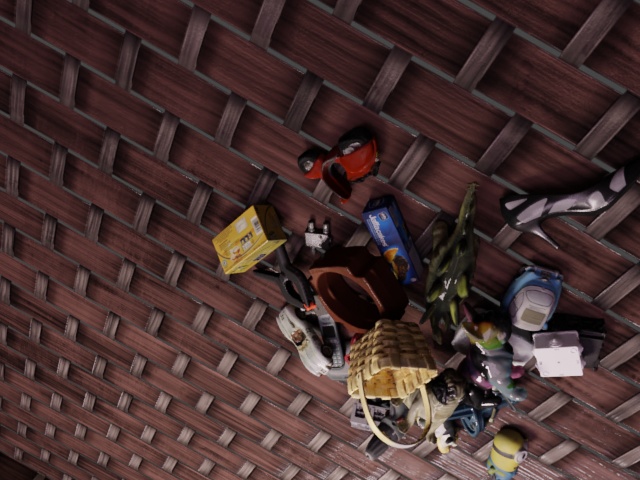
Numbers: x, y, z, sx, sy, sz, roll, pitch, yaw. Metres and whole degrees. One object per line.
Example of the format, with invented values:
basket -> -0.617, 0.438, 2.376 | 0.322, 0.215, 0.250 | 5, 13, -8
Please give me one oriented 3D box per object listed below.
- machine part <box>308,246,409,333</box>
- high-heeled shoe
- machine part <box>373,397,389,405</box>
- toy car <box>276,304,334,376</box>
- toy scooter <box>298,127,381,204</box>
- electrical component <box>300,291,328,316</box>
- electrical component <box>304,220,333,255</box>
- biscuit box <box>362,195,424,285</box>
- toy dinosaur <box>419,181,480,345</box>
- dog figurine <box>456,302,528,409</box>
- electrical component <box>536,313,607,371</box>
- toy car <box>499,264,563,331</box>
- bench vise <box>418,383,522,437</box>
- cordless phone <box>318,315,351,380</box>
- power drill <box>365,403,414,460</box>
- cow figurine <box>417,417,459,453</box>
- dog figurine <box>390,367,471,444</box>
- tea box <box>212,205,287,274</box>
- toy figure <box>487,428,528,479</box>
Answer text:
machine part -> 0.085, 0.113, 1.215 | 0.202, 0.087, 0.200 | -7, 121, 52
high-heeled shoe -> 0.462, -0.096, 0.995 | 0.248, 0.086, 0.145 | -47, 69, 20
machine part -> 0.152, 0.388, 1.451 | 0.084, 0.039, 0.138 | -12, 117, 22
toy car -> -0.038, 0.255, 1.374 | 0.202, 0.056, 0.073 | 54, 128, 19
toy scooter -> 0.054, -0.143, 1.092 | 0.184, 0.075, 0.135 | -19, 115, 34
electrical component -> -0.005, 0.156, 1.339 | 0.102, 0.045, 0.078 | -9, 113, 25
electrical component -> -0.003, -0.004, 1.243 | 0.063, 0.021, 0.093 | 8, 125, 15
biscuit box -> 0.160, 0.003, 1.163 | 0.063, 0.059, 0.202 | -14, 117, 28
toy dinosaur -> 0.265, 0.056, 1.075 | 0.105, 0.199, 0.470 | 7, 127, 12
dog figurine -> 0.343, 0.244, 1.159 | 0.192, 0.108, 0.219 | -26, 107, 32
electrical component -> 0.545, 0.222, 1.176 | 0.134, 0.058, 0.114 | 4, 123, 17
toy car -> 0.445, 0.135, 1.124 | 0.109, 0.103, 0.161 | 19, 130, 6
bench vise -> 0.359, 0.408, 1.305 | 0.241, 0.129, 0.223 | -12, 151, -7
cordless phone -> 0.073, 0.262, 1.375 | 0.147, 0.089, 0.184 | -10, 101, 27
power drill -> 0.185, 0.410, 1.341 | 0.086, 0.232, 0.207 | 11, 122, 47
cow figurine -> 0.333, 0.501, 1.447 | 0.098, 0.068, 0.167 | -23, 114, 25
dog figurine -> 0.258, 0.331, 1.201 | 0.121, 0.172, 0.190 | 18, 119, -21
tea box -> -0.167, 0.000, 1.254 | 0.169, 0.068, 0.098 | -34, 72, 37
toy figure -> 0.491, 0.578, 1.431 | 0.089, 0.082, 0.180 | 16, 130, 7
